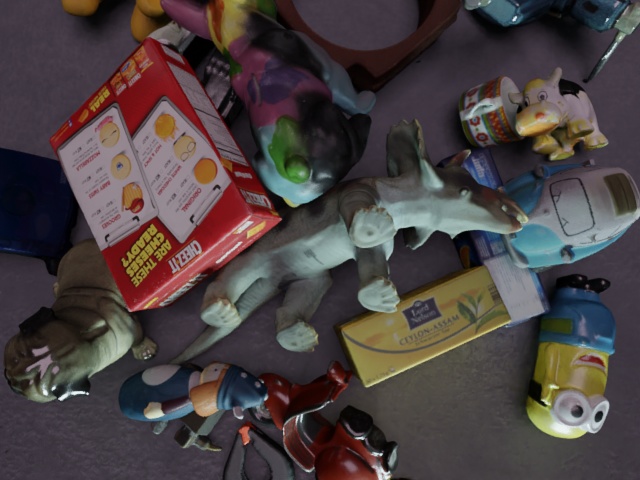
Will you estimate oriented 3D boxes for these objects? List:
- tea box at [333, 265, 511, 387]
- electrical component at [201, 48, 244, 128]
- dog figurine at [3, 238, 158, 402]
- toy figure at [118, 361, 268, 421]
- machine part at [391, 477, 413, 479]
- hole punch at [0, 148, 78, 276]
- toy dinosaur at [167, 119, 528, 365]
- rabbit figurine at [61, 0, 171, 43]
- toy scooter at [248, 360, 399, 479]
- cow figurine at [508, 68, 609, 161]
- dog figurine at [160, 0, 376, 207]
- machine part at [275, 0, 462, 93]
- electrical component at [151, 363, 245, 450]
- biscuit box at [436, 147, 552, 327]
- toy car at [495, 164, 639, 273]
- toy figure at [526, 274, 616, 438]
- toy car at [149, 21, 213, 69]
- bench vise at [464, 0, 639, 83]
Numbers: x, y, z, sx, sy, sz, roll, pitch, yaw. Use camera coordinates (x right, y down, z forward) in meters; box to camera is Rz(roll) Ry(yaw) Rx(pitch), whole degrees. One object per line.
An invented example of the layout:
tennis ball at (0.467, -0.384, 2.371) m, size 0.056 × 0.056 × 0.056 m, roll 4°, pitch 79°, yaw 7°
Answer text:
tea box at (0.107, 0.092, 0.591) m, size 0.170 × 0.098 × 0.068 m, roll -22°, pitch 86°, yaw -5°
electrical component at (-0.103, -0.184, 0.618) m, size 0.048 × 0.075 × 0.119 m, roll 29°, pitch 79°, yaw -2°
dog figurine at (-0.230, 0.058, 0.523) m, size 0.121 × 0.190 × 0.172 m, roll -13°, pitch 83°, yaw -6°
toy figure at (-0.128, 0.153, 0.542) m, size 0.155 × 0.057 × 0.064 m, roll -11°, pitch 45°, yaw 17°
machine part at (0.103, 0.355, 0.583) m, size 0.179 × 0.056 × 0.179 m, roll 0°, pitch 85°, yaw -5°
hole punch at (-0.329, -0.039, 0.579) m, size 0.116 × 0.092 × 0.142 m, roll 6°, pitch 80°, yaw -7°
toy dinosaur at (-0.003, 0.004, 0.569) m, size 0.405 × 0.192 × 0.131 m, roll -22°, pitch 116°, yaw 23°
rabbit figurine at (-0.210, -0.318, 0.607) m, size 0.173 × 0.122 × 0.162 m, roll -16°, pitch 87°, yaw -25°
toy scooter at (0.015, 0.192, 0.558) m, size 0.184 × 0.075 × 0.135 m, roll 42°, pitch 126°, yaw 4°
cow figurine at (0.264, -0.149, 0.605) m, size 0.068 × 0.167 × 0.098 m, roll -18°, pitch 76°, yaw 37°
dog figurine at (-0.056, -0.161, 0.519) m, size 0.219 × 0.108 × 0.191 m, roll 42°, pitch 39°, yaw -24°
machine part at (0.044, -0.288, 0.629) m, size 0.201 × 0.087 × 0.201 m, roll -42°, pitch 89°, yaw -5°
electrical component at (-0.128, 0.182, 0.592) m, size 0.078 × 0.045 × 0.102 m, roll 25°, pitch 78°, yaw 27°
biscuit box at (0.193, -0.003, 0.625) m, size 0.059 × 0.063 × 0.202 m, roll -19°, pitch 85°, yaw -6°
toy car at (0.274, -0.032, 0.562) m, size 0.162 × 0.103 × 0.109 m, roll -11°, pitch 84°, yaw -16°
toy figure at (0.286, 0.132, 0.610) m, size 0.082 × 0.089 × 0.180 m, roll 9°, pitch 74°, yaw 11°
toy car at (-0.147, -0.239, 0.618) m, size 0.056 × 0.073 × 0.201 m, roll 36°, pitch 83°, yaw 0°
bench vise at (0.247, -0.281, 0.610) m, size 0.224 × 0.129 × 0.240 m, roll 48°, pitch 50°, yaw 9°
